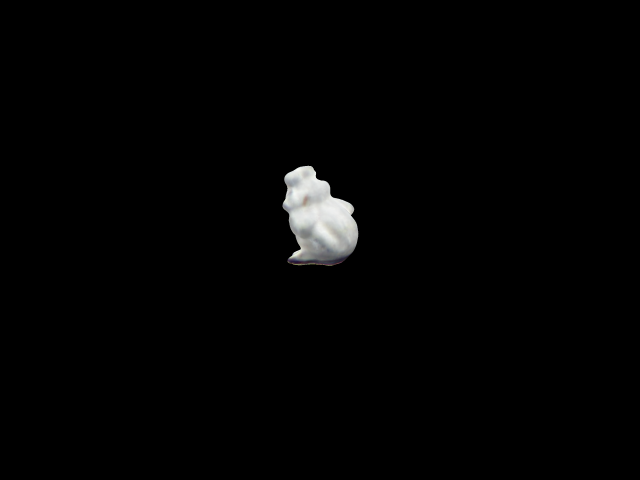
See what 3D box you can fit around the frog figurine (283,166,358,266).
[{"bbox_3d":[0.003,-0.043,0.850,0.138,0.157,0.123,-15,22,-41],"label":"frog figurine"}]
